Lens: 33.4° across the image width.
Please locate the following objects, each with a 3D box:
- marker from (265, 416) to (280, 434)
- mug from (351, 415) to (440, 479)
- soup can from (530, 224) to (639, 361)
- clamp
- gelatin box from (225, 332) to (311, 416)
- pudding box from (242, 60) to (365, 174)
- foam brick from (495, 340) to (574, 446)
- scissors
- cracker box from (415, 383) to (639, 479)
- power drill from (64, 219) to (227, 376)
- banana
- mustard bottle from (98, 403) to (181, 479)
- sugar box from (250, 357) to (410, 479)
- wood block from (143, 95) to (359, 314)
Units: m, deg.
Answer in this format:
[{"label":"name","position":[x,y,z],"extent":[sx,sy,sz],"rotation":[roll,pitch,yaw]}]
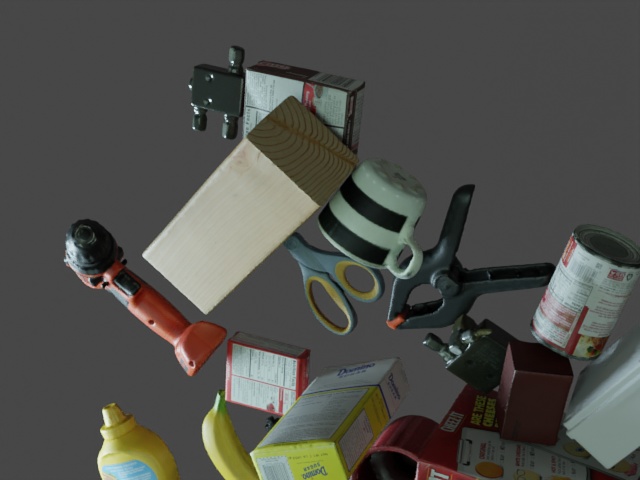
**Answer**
[{"label":"marker","position":[-0.023,0.244,1.163],"extent":[0.020,0.020,0.121],"rotation":[-30,94,31]},{"label":"mug","position":[0.099,0.232,1.065],"extent":[0.117,0.081,0.093],"rotation":[22,117,16]},{"label":"soup can","position":[0.235,0.046,0.939],"extent":[0.068,0.068,0.102],"rotation":[26,117,14]},{"label":"clamp","position":[0.133,0.038,1.002],"extent":[0.120,0.039,0.172],"rotation":[41,127,2]},{"label":"gelatin box","position":[-0.055,0.143,1.135],"extent":[0.089,0.030,0.073],"rotation":[11,112,21]},{"label":"pudding box","position":[-0.018,-0.115,1.015],"extent":[0.114,0.039,0.090],"rotation":[16,117,22]},{"label":"foam brick","position":[0.190,0.136,0.955],"extent":[0.053,0.051,0.078],"rotation":[8,118,0]},{"label":"scissors","position":[-0.007,0.001,1.067],"extent":[0.096,0.016,0.202],"rotation":[-25,97,29]},{"label":"cracker box","position":[0.207,0.220,0.963],"extent":[0.214,0.164,0.072],"rotation":[15,112,19]},{"label":"power drill","position":[-0.181,0.057,1.095],"extent":[0.187,0.184,0.057],"rotation":[41,78,3]},{"label":"banana","position":[-0.072,0.259,1.177],"extent":[0.198,0.037,0.070],"rotation":[52,135,-1]},{"label":"mustard bottle","position":[-0.206,0.278,1.238],"extent":[0.096,0.058,0.191],"rotation":[-16,102,33]},{"label":"sugar box","position":[0.014,0.174,1.028],"extent":[0.093,0.176,0.048],"rotation":[-12,102,29]},{"label":"wood block","position":[-0.069,-0.029,1.009],"extent":[0.091,0.090,0.206],"rotation":[44,132,-4]}]
